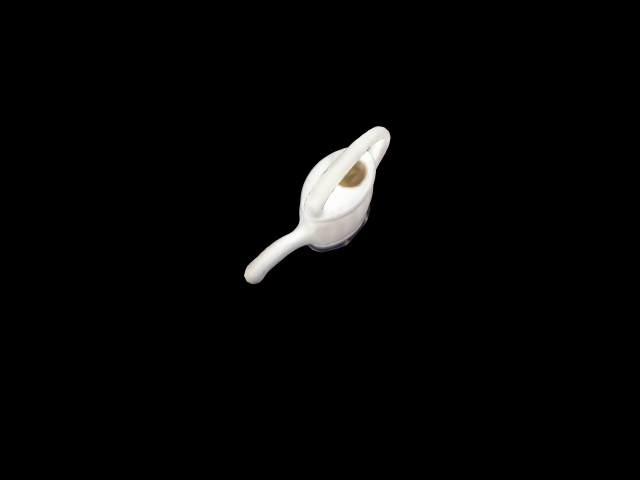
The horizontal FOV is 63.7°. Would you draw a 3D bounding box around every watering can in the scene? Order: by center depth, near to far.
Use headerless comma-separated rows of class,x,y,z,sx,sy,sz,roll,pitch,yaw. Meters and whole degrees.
watering can,0.003,-0.043,0.850,0.105,0.352,0.220,37,-18,13
